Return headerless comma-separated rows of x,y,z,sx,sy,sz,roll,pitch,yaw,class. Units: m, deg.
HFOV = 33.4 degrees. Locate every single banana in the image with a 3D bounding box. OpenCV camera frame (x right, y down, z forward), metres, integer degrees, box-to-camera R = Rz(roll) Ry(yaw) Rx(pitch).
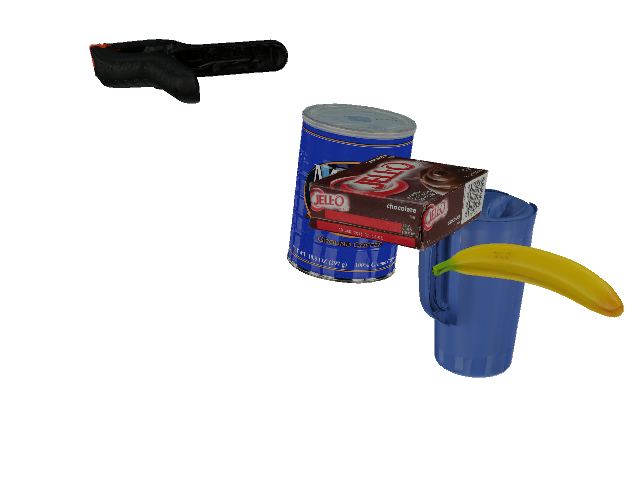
0.218,0.037,1.092,0.198,0.037,0.069,11,47,27,banana

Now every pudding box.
0.057,-0.030,0.763,0.090,0.039,0.113,12,19,28,pudding box

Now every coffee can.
0.027,-0.045,0.973,0.103,0.140,0.103,6,19,-2,coffee can

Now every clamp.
-0.114,-0.144,0.862,0.172,0.039,0.120,19,27,41,clamp

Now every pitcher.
0.206,0.060,1.442,0.149,0.243,0.145,4,21,6,pitcher
